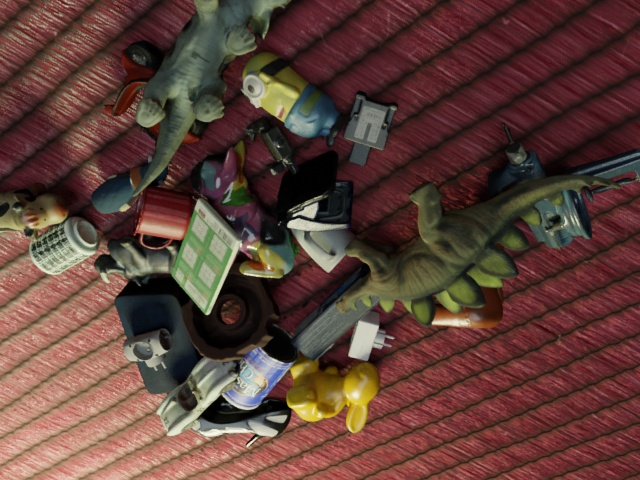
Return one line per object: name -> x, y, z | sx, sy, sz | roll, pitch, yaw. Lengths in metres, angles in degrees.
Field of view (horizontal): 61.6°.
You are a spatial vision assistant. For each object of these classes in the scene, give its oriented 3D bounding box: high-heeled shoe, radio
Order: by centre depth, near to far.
radio -> -0.303, 0.189, 1.062 | 0.131, 0.073, 0.229 | -8, 113, 9
high-heeled shoe -> -0.184, 0.338, 1.107 | 0.248, 0.086, 0.145 | 36, 109, -13

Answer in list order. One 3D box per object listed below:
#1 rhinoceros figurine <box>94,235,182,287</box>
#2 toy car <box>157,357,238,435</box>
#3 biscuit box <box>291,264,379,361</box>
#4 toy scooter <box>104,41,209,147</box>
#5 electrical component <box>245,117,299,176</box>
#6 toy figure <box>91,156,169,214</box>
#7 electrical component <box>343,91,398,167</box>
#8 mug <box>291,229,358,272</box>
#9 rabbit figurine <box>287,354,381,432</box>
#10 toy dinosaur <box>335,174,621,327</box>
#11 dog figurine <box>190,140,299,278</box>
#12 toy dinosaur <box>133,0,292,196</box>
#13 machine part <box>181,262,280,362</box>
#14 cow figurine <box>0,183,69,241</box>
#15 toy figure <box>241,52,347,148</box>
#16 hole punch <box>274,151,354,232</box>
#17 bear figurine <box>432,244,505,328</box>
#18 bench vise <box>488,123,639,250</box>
rhinoceros figurine -> -0.326, 0.032, 1.003 | 0.190, 0.073, 0.111 | -3, 123, 6
toy car -> -0.230, 0.285, 1.011 | 0.201, 0.056, 0.074 | -46, 62, 16
biscuit box -> 0.035, 0.136, 1.004 | 0.063, 0.059, 0.202 | 42, 112, -9
toy scooter -> -0.280, -0.219, 0.887 | 0.135, 0.075, 0.183 | -34, 102, 19
electrical component -> -0.080, -0.154, 0.895 | 0.045, 0.078, 0.102 | -34, 112, -7
toy figure -> -0.331, -0.098, 0.953 | 0.154, 0.058, 0.064 | -24, 114, 10
electrical component -> 0.075, -0.175, 0.876 | 0.075, 0.048, 0.119 | 21, 112, -1
mug -> -0.002, -0.003, 0.930 | 0.107, 0.109, 0.080 | 41, 115, 4
rabbit figurine -> 0.040, 0.295, 1.038 | 0.173, 0.122, 0.162 | -22, 113, 14
toy dinosaur -> 0.200, 0.009, 0.829 | 0.471, 0.105, 0.198 | -39, 81, 29
dog figurine -> -0.126, -0.055, 0.920 | 0.192, 0.108, 0.219 | 8, 111, 6
toy dinosaur -> -0.169, -0.260, 0.785 | 0.131, 0.192, 0.404 | 36, 106, -16
machine part -> -0.161, 0.132, 0.977 | 0.179, 0.056, 0.179 | -3, 74, 11
cow figurine -> -0.544, -0.050, 0.961 | 0.195, 0.127, 0.085 | -5, 115, 11
toy figure -> -0.042, -0.222, 0.850 | 0.180, 0.089, 0.082 | 30, 134, -7
hole punch -> -0.005, -0.070, 0.890 | 0.116, 0.142, 0.092 | -17, 135, 26
bear figurine -> 0.254, 0.051, 0.925 | 0.132, 0.120, 0.195 | -6, 86, 53
bench vise -> 0.391, -0.087, 0.824 | 0.241, 0.129, 0.223 | -18, 118, 32
